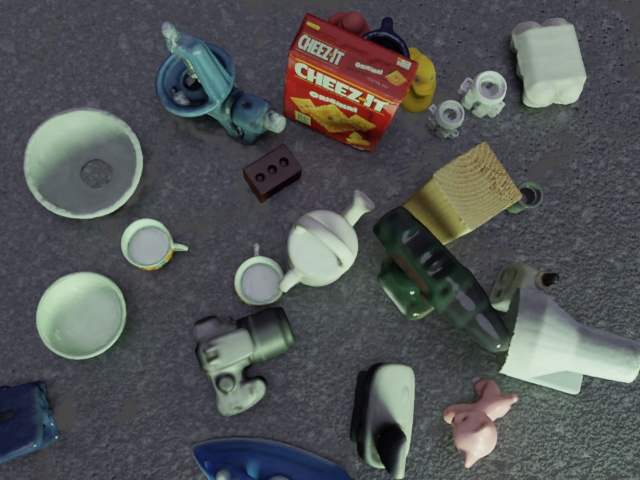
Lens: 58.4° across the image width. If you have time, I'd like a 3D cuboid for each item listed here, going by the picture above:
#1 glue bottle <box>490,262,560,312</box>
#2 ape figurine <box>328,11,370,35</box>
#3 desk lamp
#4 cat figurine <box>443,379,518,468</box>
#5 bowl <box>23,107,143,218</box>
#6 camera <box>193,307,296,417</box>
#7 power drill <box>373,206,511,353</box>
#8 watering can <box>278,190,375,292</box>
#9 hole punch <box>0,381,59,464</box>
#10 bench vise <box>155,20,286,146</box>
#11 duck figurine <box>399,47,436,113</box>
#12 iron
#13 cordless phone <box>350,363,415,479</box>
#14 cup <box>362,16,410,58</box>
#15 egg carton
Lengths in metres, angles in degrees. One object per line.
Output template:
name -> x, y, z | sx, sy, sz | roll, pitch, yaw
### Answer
glue bottle -> 0.305, 0.066, 0.844 | 0.037, 0.173, 0.078 | 27, 79, -1
ape figurine -> 0.048, -0.338, 0.923 | 0.076, 0.092, 0.078 | -8, 82, -7
desk lamp -> 0.331, 0.150, 0.813 | 0.203, 0.213, 0.118 | 16, 80, -3
cat figurine -> 0.236, 0.265, 0.834 | 0.128, 0.117, 0.067 | -38, 86, -10
bowl -> -0.342, -0.107, 0.854 | 0.167, 0.074, 0.167 | 1, 81, -6
camera -> -0.101, 0.163, 0.823 | 0.137, 0.100, 0.143 | -21, 84, -9
power drill -> 0.156, 0.061, 0.812 | 0.076, 0.208, 0.229 | -39, 86, -10
watering can -> 0.006, 0.001, 0.813 | 0.101, 0.194, 0.173 | 21, 79, -2
hole punch -> -0.430, 0.251, 0.780 | 0.109, 0.091, 0.101 | -19, 83, -8
bench vise -> -0.144, -0.232, 0.821 | 0.207, 0.219, 0.121 | 9, 80, -4
duck figurine -> 0.157, -0.269, 0.926 | 0.077, 0.086, 0.104 | -7, 82, -7
iron -> -0.064, 0.344, 0.778 | 0.258, 0.141, 0.119 | 23, 79, -2
cordless phone -> 0.102, 0.246, 0.788 | 0.094, 0.185, 0.148 | 5, 80, -5
cup -> 0.092, -0.286, 0.918 | 0.091, 0.095, 0.118 | 10, 80, -4
egg carton -> 0.381, -0.298, 0.963 | 0.107, 0.069, 0.150 | -10, 82, -7
